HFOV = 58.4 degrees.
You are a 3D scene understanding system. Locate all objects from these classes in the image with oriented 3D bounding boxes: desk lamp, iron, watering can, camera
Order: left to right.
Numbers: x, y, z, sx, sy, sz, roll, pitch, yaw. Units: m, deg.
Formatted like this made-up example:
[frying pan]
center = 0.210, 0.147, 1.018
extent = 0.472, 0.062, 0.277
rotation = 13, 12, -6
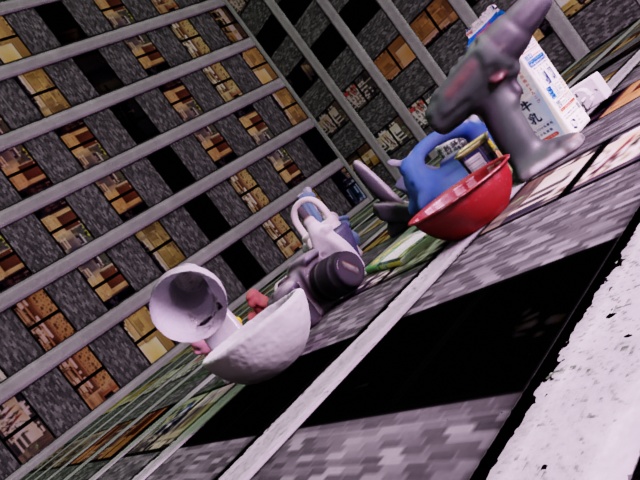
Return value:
[desk lamp]
center = -0.187, 0.133, 0.976
extent = 0.118, 0.213, 0.203
rotation = -37, 2, -3
[camera]
center = -0.003, 0.068, 0.940
extent = 0.143, 0.101, 0.136
rotation = -39, 3, -41
[watering can]
center = 0.007, -0.017, 1.370
extent = 0.101, 0.194, 0.173
rotation = -36, 2, 6
[iron]
center = 0.260, -0.161, 1.104
extent = 0.258, 0.141, 0.118
rotation = -37, 2, -6

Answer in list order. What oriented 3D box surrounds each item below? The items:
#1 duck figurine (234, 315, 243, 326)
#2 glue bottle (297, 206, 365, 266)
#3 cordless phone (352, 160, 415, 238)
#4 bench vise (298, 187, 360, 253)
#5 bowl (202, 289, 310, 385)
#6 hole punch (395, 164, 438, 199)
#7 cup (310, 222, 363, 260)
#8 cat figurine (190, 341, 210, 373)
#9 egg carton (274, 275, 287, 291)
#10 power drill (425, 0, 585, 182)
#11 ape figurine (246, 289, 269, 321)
[duck figurine]
center = -0.180, 0.197, 1.208
extent = 0.077, 0.086, 0.105
rotation = -36, 2, 14
[glue bottle]
center = 0.010, 0.004, 1.135
extent = 0.078, 0.173, 0.037
rotation = -35, 3, 31
[cordless phone]
center = 0.142, -0.108, 1.277
extent = 0.094, 0.185, 0.147
rotation = -36, 2, 7
[bench vise]
center = 0.006, -0.040, 1.520
extent = 0.121, 0.220, 0.208
rotation = -36, 2, 18
[bowl]
center = -0.072, 0.143, 0.776
extent = 0.167, 0.075, 0.167
rotation = -37, 2, 2
[hole punch]
center = 0.255, -0.139, 1.404
extent = 0.109, 0.091, 0.101
rotation = -37, 2, -14
[cup]
center = 0.035, 0.032, 1.197
extent = 0.118, 0.095, 0.091
rotation = -38, 3, -22
[cat figurine]
center = -0.252, 0.227, 1.281
extent = 0.067, 0.118, 0.128
rotation = -37, 2, -4
[egg carton]
center = -0.051, 0.107, 1.303
extent = 0.107, 0.069, 0.150
rotation = -37, 2, -5
[power drill]
center = 0.273, -0.199, 0.809
extent = 0.229, 0.208, 0.076
rotation = -35, 3, 33
[ape figurine]
center = -0.145, 0.160, 1.378
extent = 0.077, 0.092, 0.076
rotation = -34, 3, 43
